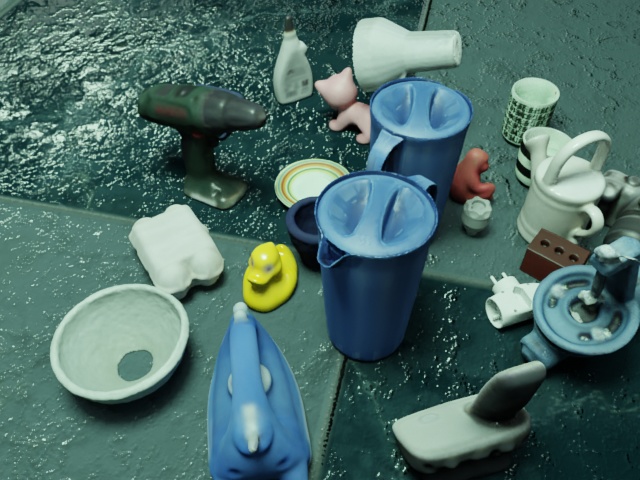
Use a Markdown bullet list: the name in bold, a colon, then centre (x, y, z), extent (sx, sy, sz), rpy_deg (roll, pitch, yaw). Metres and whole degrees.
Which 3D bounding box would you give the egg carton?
- **egg carton**: centre (-0.210, 0.015, 0.844), extent (0.107, 0.069, 0.150), rpy_deg (-27, 54, -21)

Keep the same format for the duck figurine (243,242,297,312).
- **duck figurine**: centre (-0.073, 0.038, 0.812), extent (0.077, 0.086, 0.105), rpy_deg (18, 51, 16)

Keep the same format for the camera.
- **camera**: centre (0.467, -0.031, 0.859), extent (0.142, 0.101, 0.137), rpy_deg (32, 56, 25)

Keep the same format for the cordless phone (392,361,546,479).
- **cordless phone**: centre (0.160, 0.186, 0.617), extent (0.148, 0.185, 0.094), rpy_deg (-16, 50, -13)

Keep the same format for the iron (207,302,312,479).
- **iron**: centre (-0.083, 0.161, 0.669), extent (0.118, 0.141, 0.258), rpy_deg (-9, 49, -7)

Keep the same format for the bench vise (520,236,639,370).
- **bench vise**: centre (0.351, 0.054, 0.707), extent (0.208, 0.220, 0.121), rpy_deg (-37, 58, -27)

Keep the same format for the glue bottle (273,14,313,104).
- **glue bottle**: centre (-0.054, -0.345, 1.088), extent (0.078, 0.173, 0.037), rpy_deg (-22, 52, -17)

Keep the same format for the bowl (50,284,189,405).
- **bowl**: centre (-0.246, 0.142, 0.731), extent (0.167, 0.075, 0.167), rpy_deg (0, 49, 0)

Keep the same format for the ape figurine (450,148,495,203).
- **ape figurine**: centre (0.250, -0.109, 0.934), extent (0.076, 0.092, 0.077), rpy_deg (-4, 49, -3)

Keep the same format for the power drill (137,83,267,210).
- **power drill**: centre (-0.174, -0.152, 0.897), extent (0.229, 0.208, 0.076), rpy_deg (21, 52, 18)

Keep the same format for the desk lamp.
- **desk lamp**: centre (0.158, -0.273, 0.997), extent (0.203, 0.214, 0.118), rpy_deg (15, 51, 14)

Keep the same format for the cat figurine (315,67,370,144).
- **cat figurine**: centre (0.055, -0.253, 1.044), extent (0.127, 0.118, 0.067), rpy_deg (27, 54, 22)

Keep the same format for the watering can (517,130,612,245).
- **watering can**: centre (0.358, -0.085, 0.845), extent (0.101, 0.194, 0.172), rpy_deg (-33, 56, -25)

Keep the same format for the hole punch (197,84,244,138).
- **hole punch**: centre (-0.206, -0.258, 1.068), extent (0.108, 0.091, 0.101), rpy_deg (18, 51, 15)

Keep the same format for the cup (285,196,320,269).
- **cup**: centre (0.008, 0.003, 0.837), extent (0.117, 0.095, 0.092), rpy_deg (32, 56, 25)
